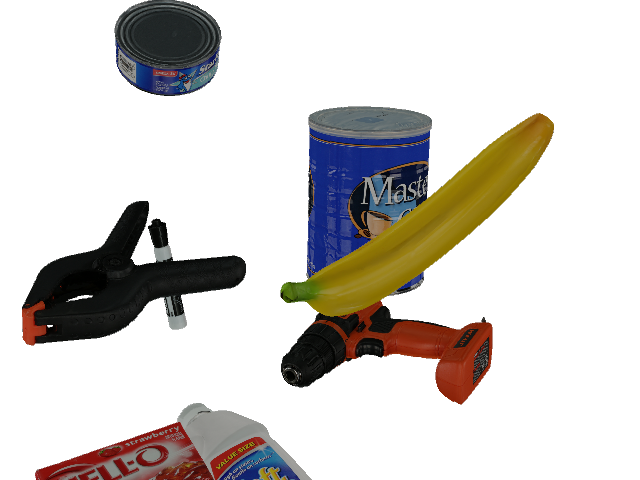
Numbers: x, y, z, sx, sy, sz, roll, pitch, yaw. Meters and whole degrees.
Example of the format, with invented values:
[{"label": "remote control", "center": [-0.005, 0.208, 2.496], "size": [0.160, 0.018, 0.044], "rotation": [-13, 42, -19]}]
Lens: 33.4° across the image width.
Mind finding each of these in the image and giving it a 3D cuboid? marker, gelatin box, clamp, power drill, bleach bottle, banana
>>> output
[{"label": "marker", "center": [-0.161, 0.035, 1.121], "size": [0.020, 0.121, 0.020], "rotation": [-9, 18, 3]}, {"label": "gelatin box", "center": [-0.106, 0.142, 0.592], "size": [0.089, 0.030, 0.073], "rotation": [-16, 28, -20]}, {"label": "clamp", "center": [-0.154, 0.022, 0.790], "size": [0.171, 0.039, 0.120], "rotation": [-21, 38, -38]}, {"label": "power drill", "center": [0.072, 0.115, 1.110], "size": [0.188, 0.057, 0.184], "rotation": [11, 27, 26]}, {"label": "bleach bottle", "center": [-0.052, 0.202, 0.796], "size": [0.102, 0.068, 0.251], "rotation": [-18, 33, -25]}, {"label": "banana", "center": [0.065, -0.007, 0.668], "size": [0.197, 0.037, 0.069], "rotation": [-36, -12, -6]}]

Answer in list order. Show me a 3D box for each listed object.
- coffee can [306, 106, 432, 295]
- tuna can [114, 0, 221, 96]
[{"label": "coffee can", "center": [0.040, -0.035, 0.904], "size": [0.103, 0.140, 0.103], "rotation": [1, 18, 0]}, {"label": "tuna can", "center": [-0.125, -0.158, 0.874], "size": [0.086, 0.086, 0.034], "rotation": [0, -40, -10]}]
